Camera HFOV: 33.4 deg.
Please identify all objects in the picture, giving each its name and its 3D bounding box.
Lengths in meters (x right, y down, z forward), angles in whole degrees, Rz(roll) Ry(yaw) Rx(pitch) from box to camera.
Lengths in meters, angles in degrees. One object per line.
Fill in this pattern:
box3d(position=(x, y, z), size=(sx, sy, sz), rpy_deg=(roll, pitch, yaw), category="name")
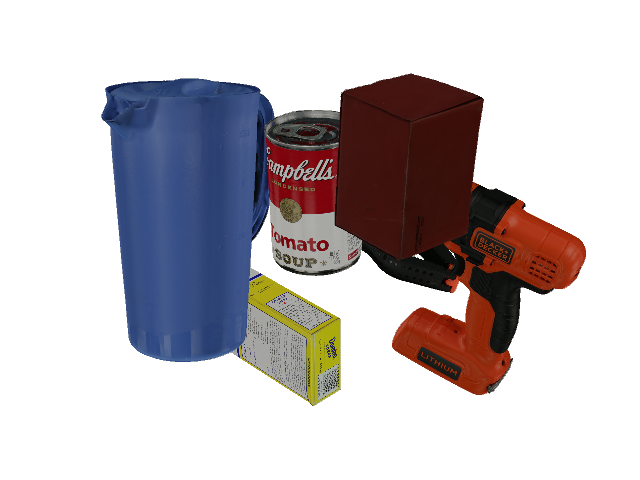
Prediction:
box3d(position=(0.117, 0.033, 0.916), size=(0.185, 0.188, 0.057), rpy_deg=(29, 45, 19), category="power drill")
box3d(position=(-0.004, -0.035, 0.766), size=(0.068, 0.102, 0.068), rpy_deg=(-1, 28, 1), category="soup can")
box3d(position=(0.043, -0.039, 0.543), size=(0.052, 0.078, 0.051), rpy_deg=(-20, 36, -36), category="foam brick")
box3d(position=(0.069, -0.002, 1.249), size=(0.210, 0.036, 0.164), rpy_deg=(38, 43, 26), category="clamp")
box3d(position=(-0.113, -0.023, 0.958), size=(0.149, 0.243, 0.145), rpy_deg=(-1, 15, -5), category="pitcher")
box3d(position=(-0.055, 0.088, 1.096), size=(0.048, 0.093, 0.176), rpy_deg=(-26, 40, -35), category="sugar box")
